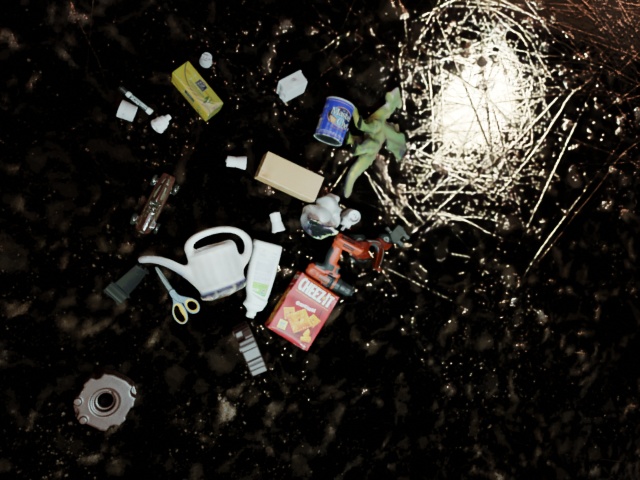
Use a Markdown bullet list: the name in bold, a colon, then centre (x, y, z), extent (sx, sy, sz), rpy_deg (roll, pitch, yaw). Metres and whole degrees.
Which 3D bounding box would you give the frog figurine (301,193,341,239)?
- **frog figurine**: centre (0.005, -0.089, 1.765), extent (0.137, 0.120, 0.163), rpy_deg (14, 50, -8)

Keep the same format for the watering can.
- **watering can**: centre (-0.372, 0.088, 1.627), extent (0.349, 0.104, 0.223), rpy_deg (-19, 95, -17)

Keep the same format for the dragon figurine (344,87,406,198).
- **dragon figurine**: centre (0.211, -0.340, 1.826), extent (0.242, 0.123, 0.409), rpy_deg (7, 95, -25)
